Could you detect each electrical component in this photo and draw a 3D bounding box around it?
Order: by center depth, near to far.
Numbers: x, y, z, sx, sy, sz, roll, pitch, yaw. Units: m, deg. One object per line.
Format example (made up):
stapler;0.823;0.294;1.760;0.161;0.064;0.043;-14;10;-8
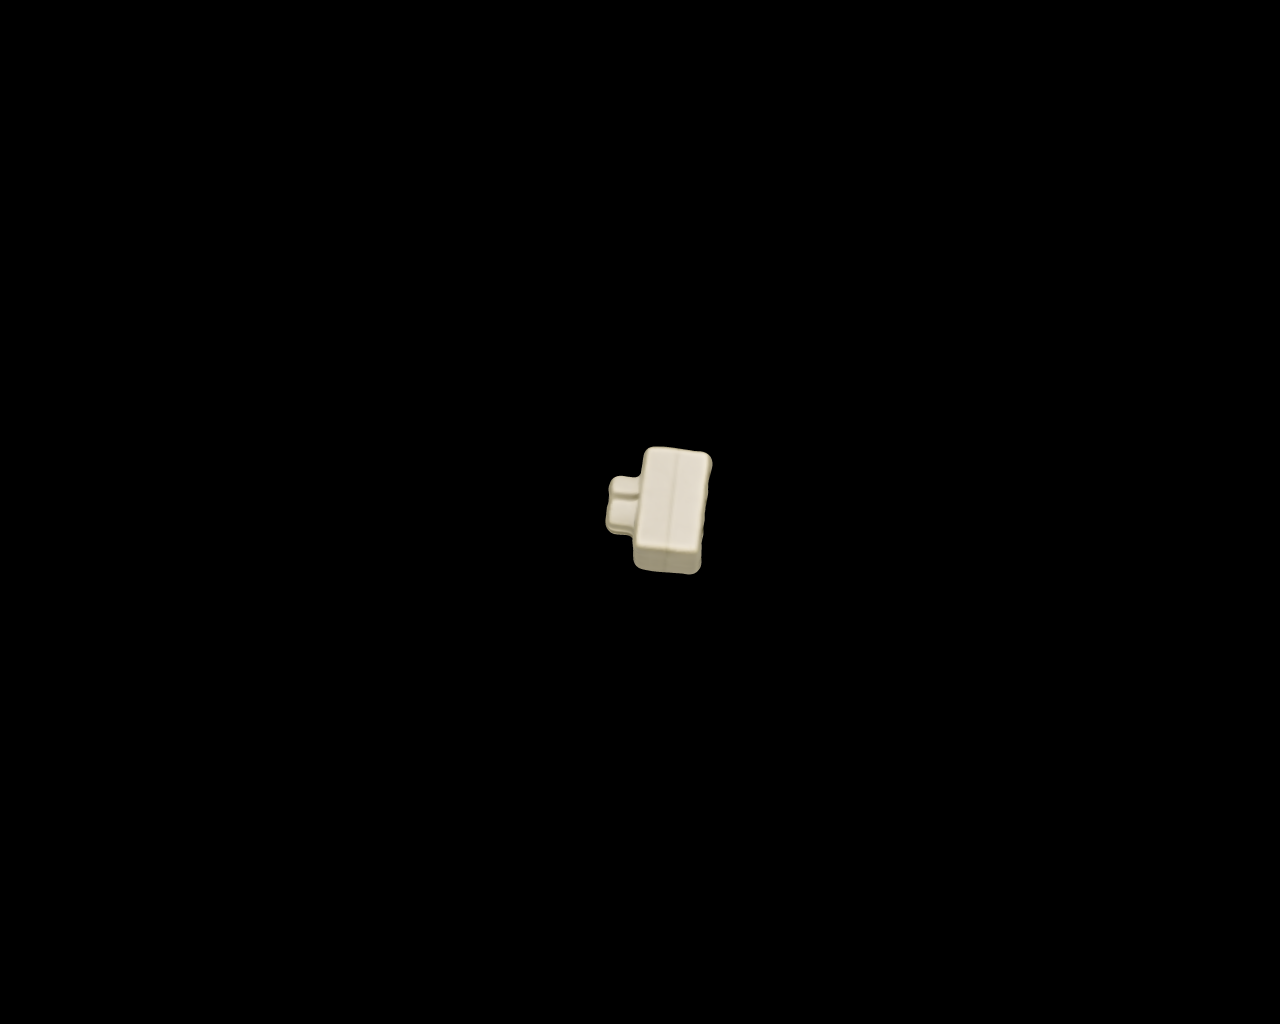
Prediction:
electrical component;0.001;-0.003;0.650;0.077;0.066;0.047;7;-19;2
